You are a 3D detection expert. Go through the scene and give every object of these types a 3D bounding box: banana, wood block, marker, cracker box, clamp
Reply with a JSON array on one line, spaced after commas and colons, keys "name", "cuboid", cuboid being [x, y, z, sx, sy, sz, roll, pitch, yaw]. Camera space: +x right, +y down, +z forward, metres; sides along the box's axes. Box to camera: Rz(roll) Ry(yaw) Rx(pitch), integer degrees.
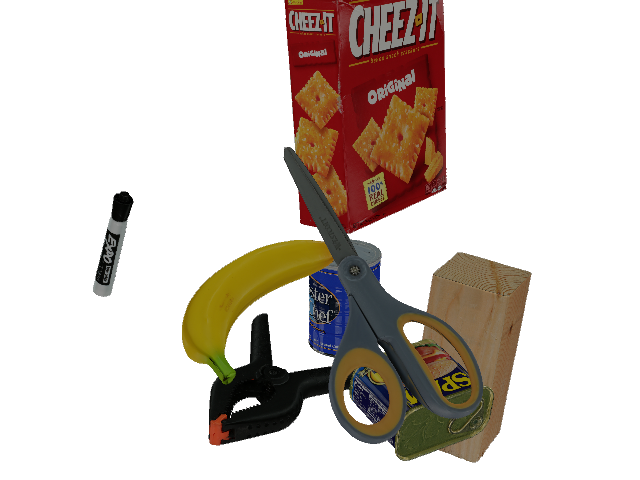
[{"name": "banana", "cuboid": [-0.056, 0.045, 0.840, 0.069, 0.037, 0.197, 31, 39, 8]}, {"name": "wood block", "cuboid": [0.167, 0.131, 1.208, 0.090, 0.206, 0.090, 17, 22, 23]}, {"name": "marker", "cuboid": [-0.201, 0.003, 1.035, 0.020, 0.121, 0.020, 14, 34, -10]}, {"name": "cracker box", "cuboid": [0.050, -0.132, 1.006, 0.072, 0.214, 0.163, 13, 24, 39]}, {"name": "clamp", "cuboid": [-0.039, 0.150, 1.096, 0.165, 0.036, 0.209, 15, 29, 20]}]

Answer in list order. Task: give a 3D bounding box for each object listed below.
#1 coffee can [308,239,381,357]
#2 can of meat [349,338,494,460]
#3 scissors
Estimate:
[{"name": "coffee can", "cuboid": [0.034, 0.081, 1.514, 0.103, 0.140, 0.103, 0, 21, 0]}, {"name": "can of meat", "cuboid": [0.088, 0.138, 0.951, 0.101, 0.057, 0.084, -14, 35, -27]}, {"name": "scissors", "cuboid": [0.011, 0.037, 0.636, 0.096, 0.202, 0.016, -39, -19, -16]}]
